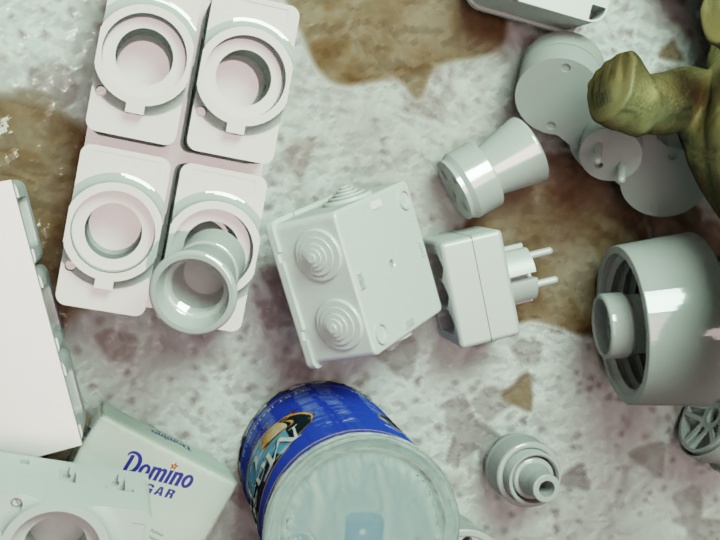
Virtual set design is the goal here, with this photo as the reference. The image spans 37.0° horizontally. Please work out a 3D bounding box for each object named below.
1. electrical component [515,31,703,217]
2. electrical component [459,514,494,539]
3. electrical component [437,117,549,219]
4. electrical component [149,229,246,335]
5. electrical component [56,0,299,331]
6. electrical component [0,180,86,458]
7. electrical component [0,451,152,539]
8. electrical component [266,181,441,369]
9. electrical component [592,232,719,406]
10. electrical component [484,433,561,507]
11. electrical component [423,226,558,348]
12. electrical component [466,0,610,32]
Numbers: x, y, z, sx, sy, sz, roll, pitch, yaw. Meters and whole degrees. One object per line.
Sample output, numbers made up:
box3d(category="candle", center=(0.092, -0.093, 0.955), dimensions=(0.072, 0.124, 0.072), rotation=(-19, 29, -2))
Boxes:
box3d(category="electrical component", center=(0.153, -0.079, 0.653), dimensions=(0.138, 0.073, 0.052), rotation=(36, 128, -13))
box3d(category="electrical component", center=(0.058, 0.183, 0.680), dimensions=(0.055, 0.047, 0.055), rotation=(-1, 96, -12))
box3d(category="electrical component", center=(0.082, -0.062, 0.662), dimensions=(0.055, 0.045, 0.045), rotation=(-29, 100, -7))
box3d(category="electrical component", center=(-0.081, 0.002, 0.560), dimensions=(0.044, 0.065, 0.044), rotation=(1, 107, 3))
box3d(category="electrical component", center=(-0.105, -0.066, 0.615), dimensions=(0.105, 0.060, 0.186), rotation=(10, 93, -13))
box3d(category="electrical component", center=(-0.216, 0.032, 0.601), dimensions=(0.089, 0.062, 0.150), rotation=(-14, 98, -10))
box3d(category="electrical component", center=(-0.170, 0.182, 0.568), dimensions=(0.089, 0.062, 0.150), rotation=(12, 99, -16))
box3d(category="electrical component", center=(0.000, 0.000, 0.625), dimensions=(0.048, 0.100, 0.099), rotation=(-10, 101, 34))
box3d(category="electrical component", center=(0.178, 0.032, 0.662), dimensions=(0.060, 0.108, 0.108), rotation=(-5, 96, -5))
box3d(category="electrical component", center=(0.106, 0.129, 0.677), dimensions=(0.043, 0.062, 0.043), rotation=(-1, 95, -12))
box3d(category="electrical component", center=(0.086, 0.005, 0.668), dimensions=(0.077, 0.047, 0.065), rotation=(-13, 98, -10))
box3d(category="electrical component", center=(0.115, -0.207, 0.648), dimensions=(0.078, 0.057, 0.113), rotation=(13, 93, -13))
